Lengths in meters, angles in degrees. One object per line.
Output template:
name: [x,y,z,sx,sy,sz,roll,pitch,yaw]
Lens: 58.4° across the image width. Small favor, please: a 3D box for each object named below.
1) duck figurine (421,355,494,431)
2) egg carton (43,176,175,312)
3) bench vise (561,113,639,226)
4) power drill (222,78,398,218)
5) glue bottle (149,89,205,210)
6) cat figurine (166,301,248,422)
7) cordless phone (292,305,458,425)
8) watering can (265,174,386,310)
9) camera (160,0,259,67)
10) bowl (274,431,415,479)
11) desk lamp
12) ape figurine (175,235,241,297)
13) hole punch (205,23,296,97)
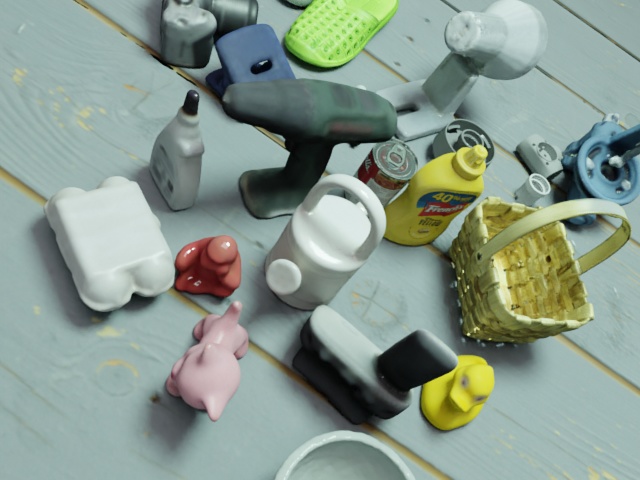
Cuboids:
duck figurine: [0.177,0.174,0.688,0.077,0.086,0.105,46,54,7]
egg carton: [-0.226,0.002,0.624,0.107,0.069,0.150,-21,71,-32]
bench vise: [0.475,-0.152,0.928,0.122,0.219,0.207,13,57,-16]
power drill: [-0.027,-0.112,0.692,0.230,0.208,0.075,-11,66,-28]
glue bottle: [-0.158,-0.108,0.655,0.037,0.173,0.078,-21,71,-31]
cat figurine: [-0.107,0.120,0.577,0.067,0.117,0.128,25,54,-8]
cordless phone: [0.059,0.113,0.612,0.147,0.185,0.094,39,54,2]
watering can: [0.008,0.004,0.648,0.101,0.194,0.173,26,54,-7]
camera: [-0.158,-0.331,0.831,0.137,0.100,0.143,6,59,-21]
bowl: [0.018,0.280,0.563,0.168,0.074,0.167,11,58,-17]
desk lamp: [0.222,-0.270,0.891,0.204,0.213,0.118,-23,72,-32]
ape figurine: [-0.118,0.024,0.644,0.078,0.092,0.076,44,54,6]
hole punch: [-0.090,-0.239,0.812,0.109,0.091,0.101,-35,79,-35]
